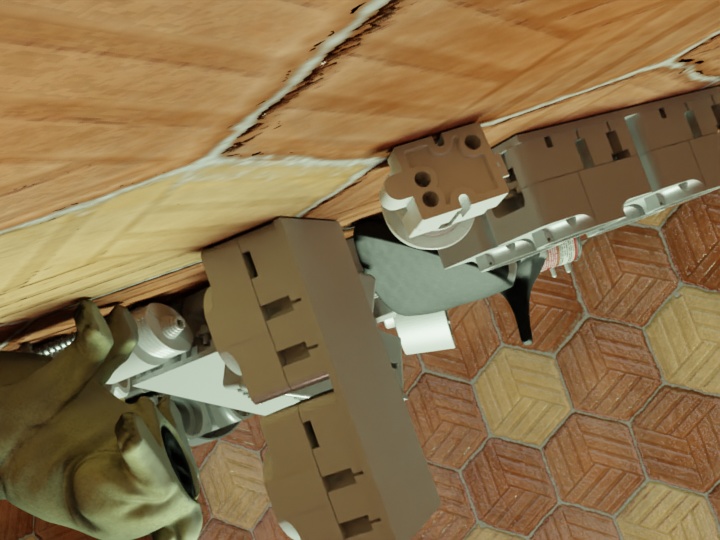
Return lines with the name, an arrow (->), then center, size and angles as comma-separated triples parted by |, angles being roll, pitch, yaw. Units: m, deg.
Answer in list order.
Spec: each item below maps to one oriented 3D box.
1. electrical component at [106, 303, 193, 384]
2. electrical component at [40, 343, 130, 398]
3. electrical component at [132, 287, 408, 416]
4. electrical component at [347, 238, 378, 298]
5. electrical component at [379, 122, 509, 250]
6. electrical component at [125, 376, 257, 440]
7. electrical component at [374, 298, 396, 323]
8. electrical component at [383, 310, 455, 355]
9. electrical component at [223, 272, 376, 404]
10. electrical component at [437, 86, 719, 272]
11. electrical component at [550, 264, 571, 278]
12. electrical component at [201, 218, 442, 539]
electrical component -> -0.152, 0.048, 0.749 | 0.081, 0.043, 0.043 | -22, 175, 34
electrical component -> -0.230, 0.085, 0.810 | 0.074, 0.052, 0.138 | -20, 176, 2
electrical component -> -0.066, 0.066, 0.830 | 0.105, 0.060, 0.186 | -23, 149, 39
electrical component -> 0.000, 0.000, 0.808 | 0.040, 0.046, 0.040 | -20, 176, -2
electrical component -> 0.037, -0.038, 0.515 | 0.066, 0.048, 0.055 | -19, 168, -15
electrical component -> -0.177, 0.115, 1.065 | 0.060, 0.105, 0.186 | -22, 175, 23
electrical component -> 0.023, 0.007, 0.876 | 0.081, 0.063, 0.042 | -23, 174, 38
electrical component -> 0.050, 0.030, 1.040 | 0.060, 0.108, 0.108 | -14, 176, 6
electrical component -> -0.042, 0.043, 0.723 | 0.100, 0.099, 0.048 | 10, 168, -24
electrical component -> 0.143, -0.054, 0.672 | 0.186, 0.060, 0.105 | -17, 175, -33
electrical component -> 0.196, -0.030, 1.111 | 0.083, 0.075, 0.047 | -17, 175, -26
electrical component -> -0.023, 0.068, 0.624 | 0.060, 0.186, 0.105 | -21, 175, 16
